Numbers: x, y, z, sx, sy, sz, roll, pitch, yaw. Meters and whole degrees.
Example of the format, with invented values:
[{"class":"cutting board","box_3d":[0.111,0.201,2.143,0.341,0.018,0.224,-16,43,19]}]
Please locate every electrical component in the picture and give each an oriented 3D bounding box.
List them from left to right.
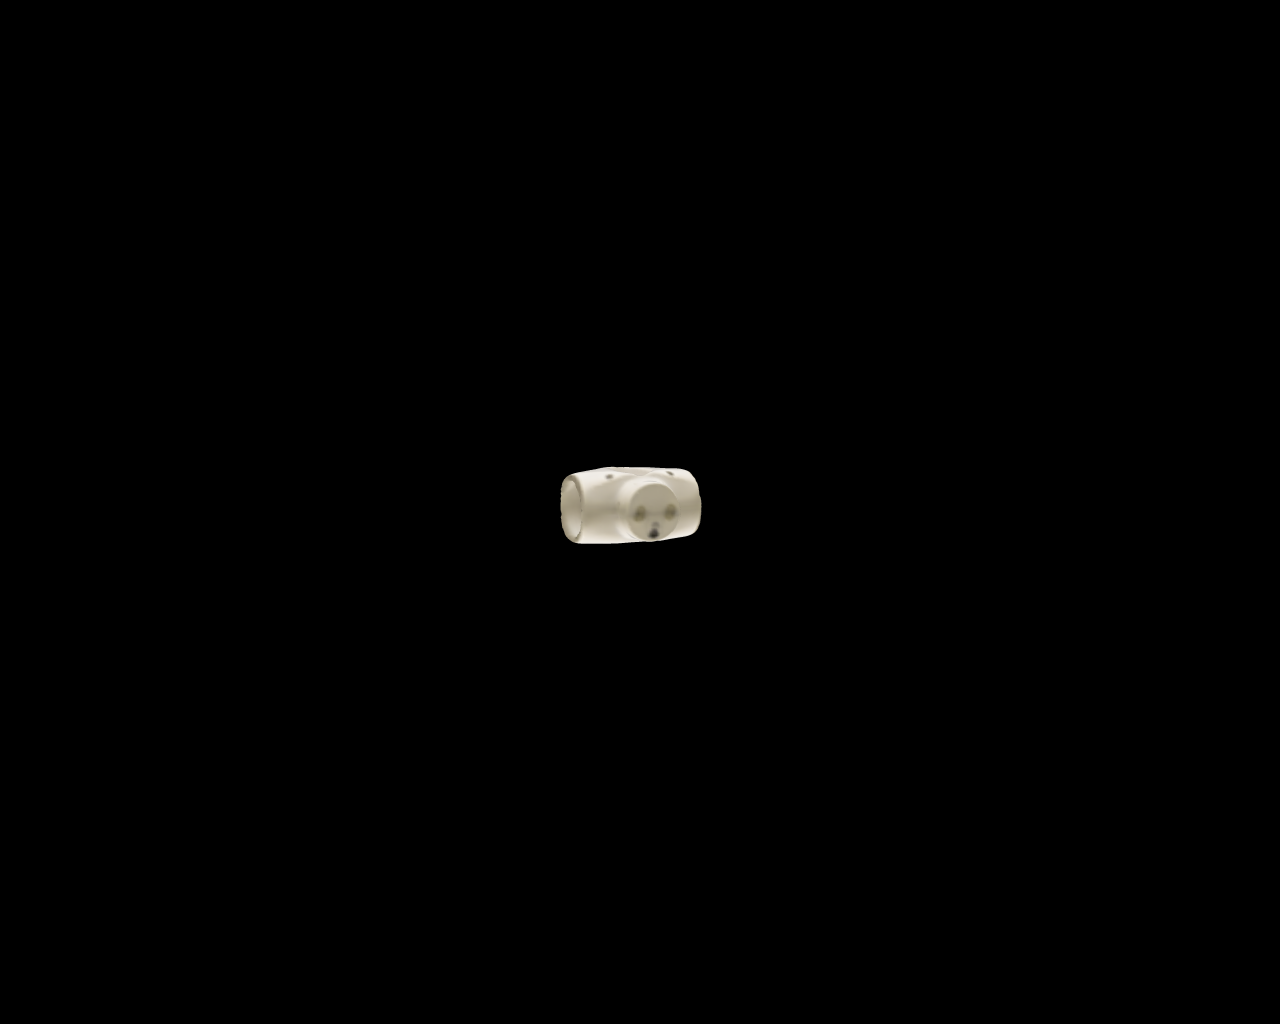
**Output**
[{"class":"electrical component","box_3d":[0.001,-0.003,0.650,0.077,0.043,0.079,-3,8,-22]}]
